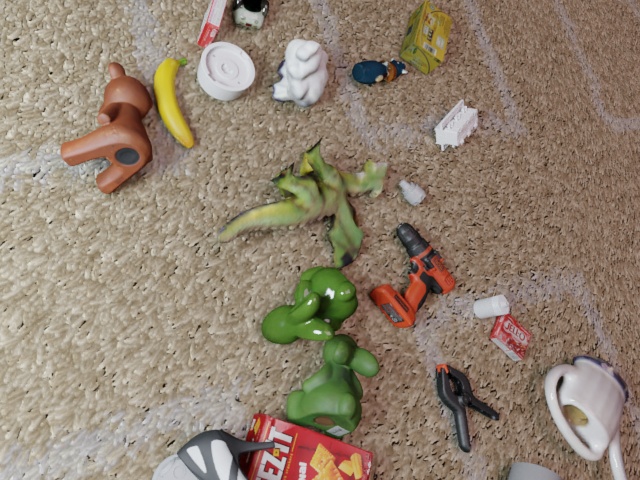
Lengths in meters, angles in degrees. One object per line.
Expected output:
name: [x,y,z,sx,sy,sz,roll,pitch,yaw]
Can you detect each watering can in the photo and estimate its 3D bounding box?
watering can: [0.641,0.416,1.182,0.228,0.102,0.347,-40,93,-34]

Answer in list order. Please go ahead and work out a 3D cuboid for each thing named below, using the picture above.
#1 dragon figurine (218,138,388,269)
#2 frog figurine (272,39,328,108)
dragon figurine: [0.003,-0.051,1.011,0.241,0.121,0.417,50,58,-14]
frog figurine: [-0.025,-0.354,1.066,0.122,0.157,0.140,41,58,-13]
